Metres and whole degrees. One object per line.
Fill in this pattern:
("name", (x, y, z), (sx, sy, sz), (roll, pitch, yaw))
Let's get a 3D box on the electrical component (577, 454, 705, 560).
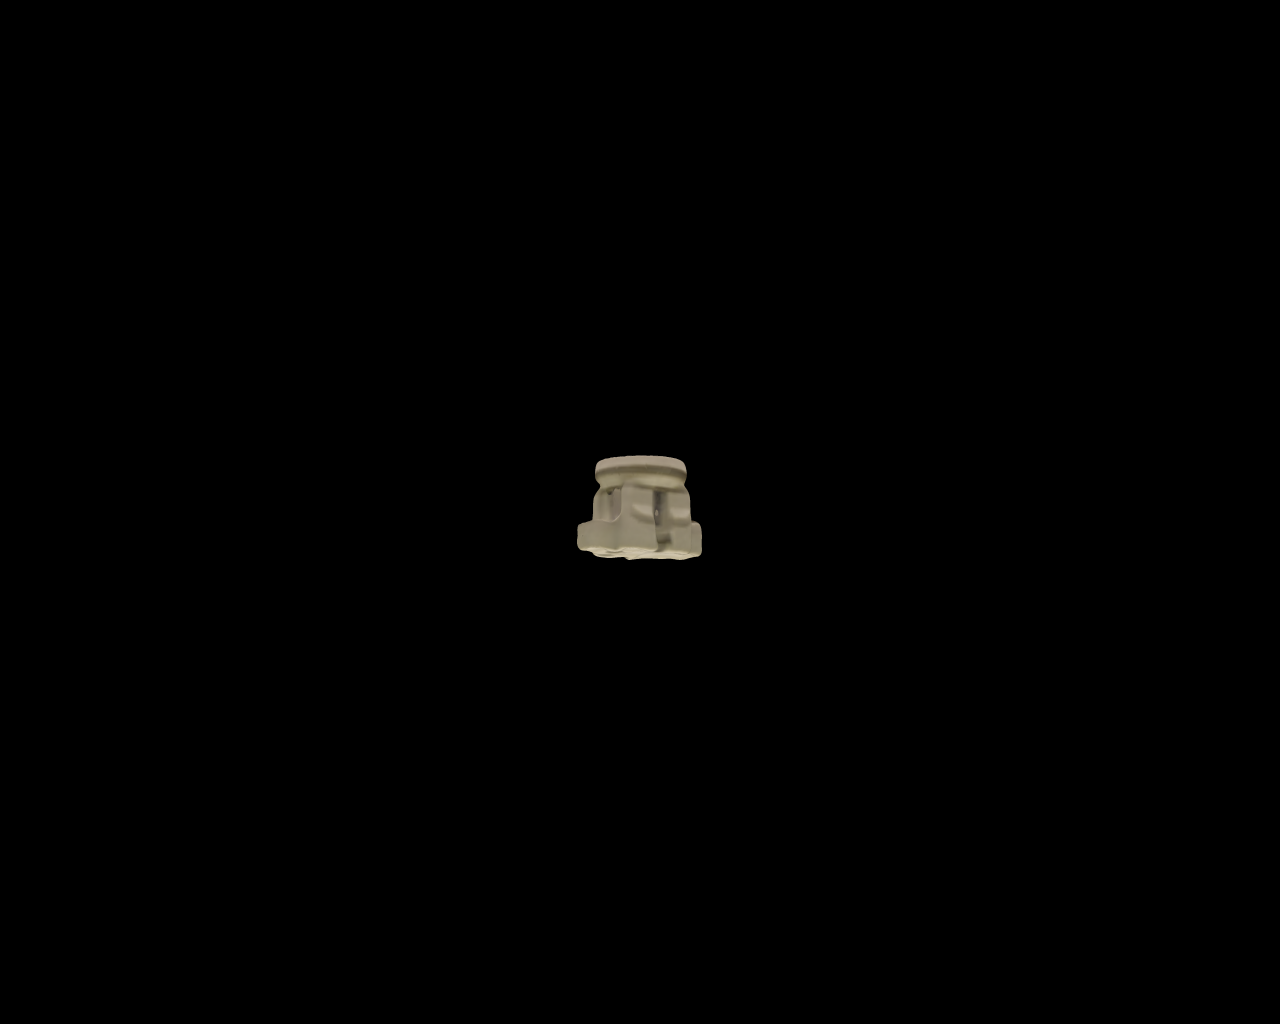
("electrical component", (0.001, -0.003, 0.650), (0.078, 0.057, 0.058), (5, -10, -32))
